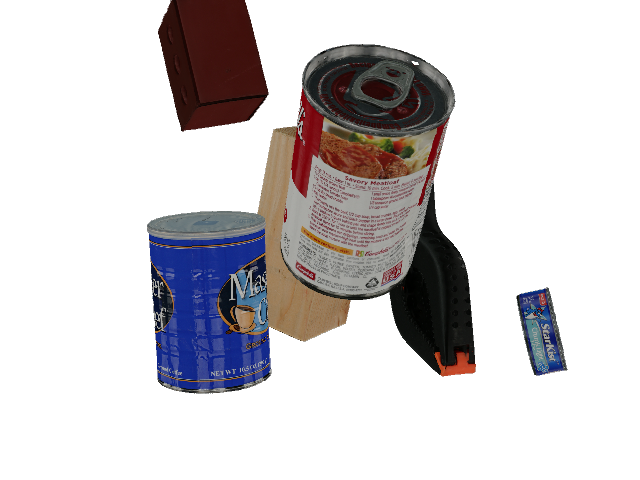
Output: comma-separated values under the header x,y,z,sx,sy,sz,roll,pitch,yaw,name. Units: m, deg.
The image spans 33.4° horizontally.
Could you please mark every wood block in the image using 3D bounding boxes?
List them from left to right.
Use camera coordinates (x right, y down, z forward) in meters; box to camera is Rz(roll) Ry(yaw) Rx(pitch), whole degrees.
x,y,z,sx,sy,sz,roll,pitch,yaw,name
-0.011,-0.011,1.138,0.090,0.206,0.090,21,20,27,wood block

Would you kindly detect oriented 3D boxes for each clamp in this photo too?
x,y,z,sx,sy,sz,roll,pitch,yaw,name
0.074,0.004,0.814,0.036,0.210,0.165,-3,-42,-22,clamp

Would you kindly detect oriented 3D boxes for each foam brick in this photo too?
x,y,z,sx,sy,sz,roll,pitch,yaw,name
-0.074,-0.122,0.726,0.051,0.078,0.053,-11,-10,-21,foam brick

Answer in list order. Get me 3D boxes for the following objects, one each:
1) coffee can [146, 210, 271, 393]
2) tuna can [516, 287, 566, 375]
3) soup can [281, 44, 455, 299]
x,y,z,sx,sy,sz,roll,pitch,yaw,name
-0.097,0.051,0.938,0.103,0.140,0.103,-2,11,0,coffee can
0.224,0.092,1.079,0.034,0.086,0.086,-13,-3,12,tuna can
0.019,-0.030,0.499,0.068,0.102,0.068,5,42,-5,soup can
